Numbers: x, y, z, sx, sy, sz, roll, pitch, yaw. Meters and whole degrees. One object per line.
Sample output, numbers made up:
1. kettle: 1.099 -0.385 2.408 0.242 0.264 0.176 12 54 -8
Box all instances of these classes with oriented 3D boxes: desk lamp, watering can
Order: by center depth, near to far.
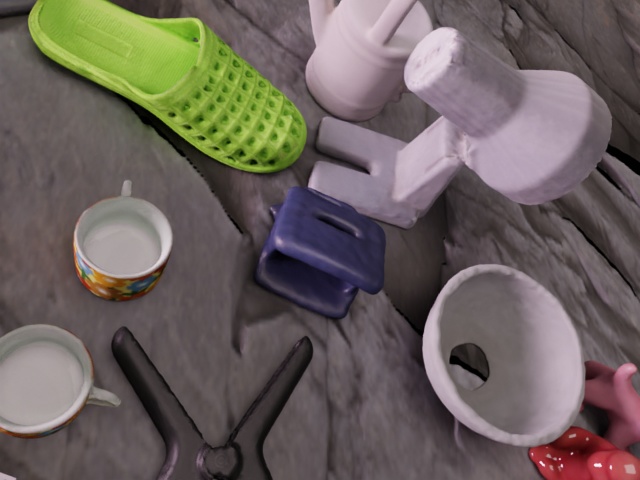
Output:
1. desk lamp: 0.121 -0.094 0.536 0.204 0.213 0.118 15 62 -16
2. watering can: 0.056 -0.217 0.576 0.173 0.193 0.101 13 63 -17

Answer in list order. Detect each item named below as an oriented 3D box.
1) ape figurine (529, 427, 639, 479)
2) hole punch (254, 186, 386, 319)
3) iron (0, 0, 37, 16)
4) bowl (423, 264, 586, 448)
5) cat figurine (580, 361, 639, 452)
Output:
1. ape figurine: 0.253 0.210 0.526 0.076 0.092 0.078 13 63 -17
2. hole punch: 0.005 0.002 0.515 0.109 0.091 0.101 25 60 -11
3. iron: -0.320 -0.276 0.472 0.259 0.141 0.118 -5 69 -25
4. bowl: 0.160 0.111 0.541 0.168 0.074 0.167 9 64 -19
5. cat figurine: 0.327 0.170 0.561 0.128 0.117 0.067 48 58 3
